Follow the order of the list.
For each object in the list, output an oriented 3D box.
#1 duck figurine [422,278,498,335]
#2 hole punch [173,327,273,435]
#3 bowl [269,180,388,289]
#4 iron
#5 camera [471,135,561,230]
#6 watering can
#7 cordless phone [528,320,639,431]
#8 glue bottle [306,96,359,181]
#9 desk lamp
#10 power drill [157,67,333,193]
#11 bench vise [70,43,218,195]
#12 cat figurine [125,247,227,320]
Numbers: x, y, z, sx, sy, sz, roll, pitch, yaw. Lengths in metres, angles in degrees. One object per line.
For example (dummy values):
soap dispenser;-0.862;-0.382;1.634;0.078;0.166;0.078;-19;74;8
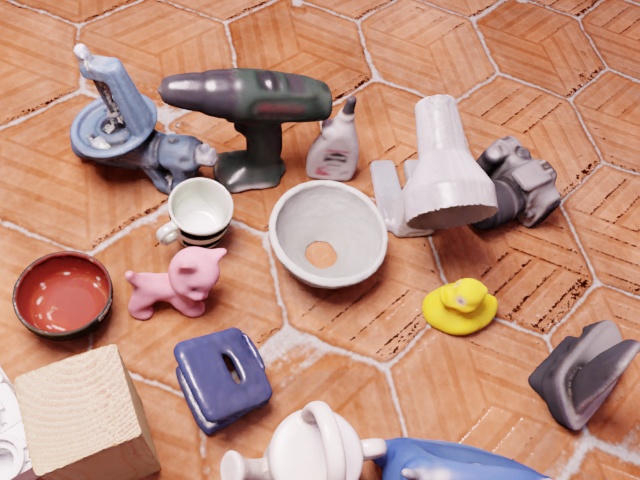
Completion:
duck figurine;0.203;0.084;0.795;0.104;0.086;0.077;2;61;-10
hole punch;-0.115;0.160;0.687;0.101;0.091;0.108;-24;68;-22
bowl;0.007;0.003;0.809;0.167;0.075;0.167;5;60;-8
iron;0.185;0.280;0.649;0.258;0.141;0.118;6;60;-8
camera;0.287;-0.084;0.898;0.137;0.101;0.143;-25;68;-22
watering can;-0.013;0.234;0.606;0.173;0.194;0.100;-26;69;-23
cordless phone;0.366;0.155;0.730;0.094;0.185;0.148;43;62;14
glue bottle;0.028;-0.150;0.841;0.078;0.173;0.037;0;61;-11
desk lamp;0.151;-0.084;0.805;0.118;0.213;0.203;-3;62;-12
power drill;-0.101;-0.155;0.799;0.230;0.208;0.075;-11;64;-17
bench vise;-0.241;-0.165;0.770;0.207;0.219;0.121;2;61;-10
cat figurine;-0.181;0.048;0.722;0.128;0.118;0.067;-3;62;-13
